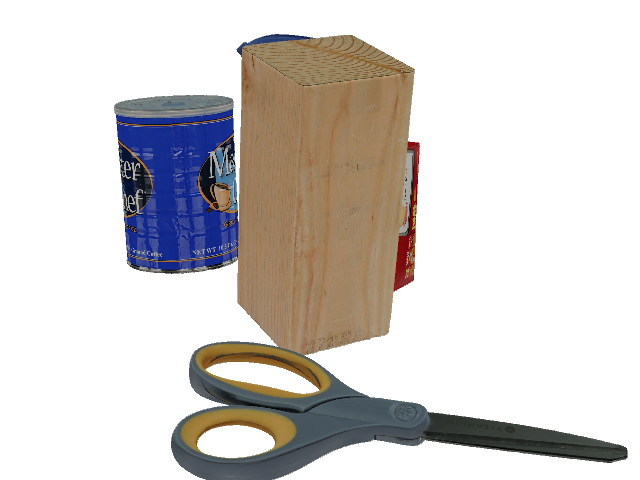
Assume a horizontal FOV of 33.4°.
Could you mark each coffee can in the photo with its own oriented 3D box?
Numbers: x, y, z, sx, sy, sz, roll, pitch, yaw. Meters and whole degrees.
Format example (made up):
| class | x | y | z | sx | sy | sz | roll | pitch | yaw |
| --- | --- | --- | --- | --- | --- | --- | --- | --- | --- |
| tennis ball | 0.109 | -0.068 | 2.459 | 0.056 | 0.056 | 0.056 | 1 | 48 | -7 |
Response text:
| class | x | y | z | sx | sy | sz | roll | pitch | yaw |
| --- | --- | --- | --- | --- | --- | --- | --- | --- | --- |
| coffee can | -0.124 | -0.052 | 0.936 | 0.103 | 0.140 | 0.103 | -2 | 14 | 0 |

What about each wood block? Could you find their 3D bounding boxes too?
| class | x | y | z | sx | sy | sz | roll | pitch | yaw |
| --- | --- | --- | --- | --- | --- | --- | --- | --- | --- |
| wood block | 0.000 | -0.032 | 0.767 | 0.090 | 0.206 | 0.091 | -12 | 31 | -27 |

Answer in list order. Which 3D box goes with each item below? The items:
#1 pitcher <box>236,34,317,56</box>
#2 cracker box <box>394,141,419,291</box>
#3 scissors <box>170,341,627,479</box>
| class | x | y | z | sx | sy | sz | roll | pitch | yaw |
| --- | --- | --- | --- | --- | --- | --- | --- | --- | --- |
| pitcher | -0.034 | -0.144 | 1.418 | 0.144 | 0.243 | 0.149 | -4 | 25 | -22 |
| cracker box | 0.030 | -0.015 | 1.135 | 0.072 | 0.164 | 0.213 | 9 | 16 | 29 |
| scissors | 0.023 | 0.089 | 0.465 | 0.202 | 0.016 | 0.096 | 15 | 34 | 22 |
